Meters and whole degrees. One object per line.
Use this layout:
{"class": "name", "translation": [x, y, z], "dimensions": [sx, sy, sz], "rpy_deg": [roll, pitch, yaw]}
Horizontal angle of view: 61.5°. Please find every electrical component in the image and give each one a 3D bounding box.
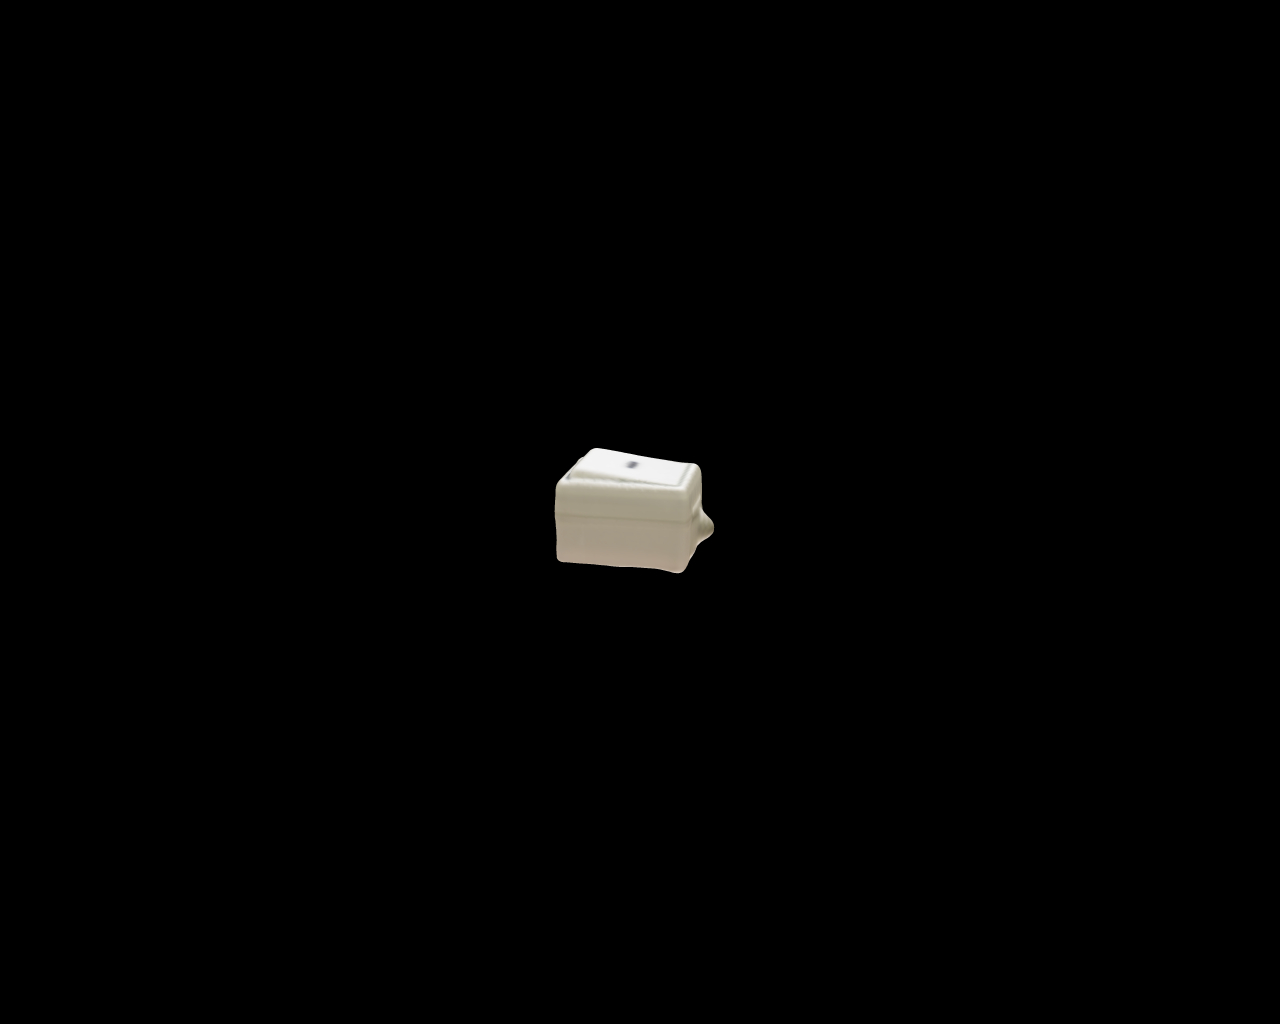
{"class": "electrical component", "translation": [0.001, -0.003, 0.650], "dimensions": [0.096, 0.061, 0.062], "rpy_deg": [4, 20, 12]}
